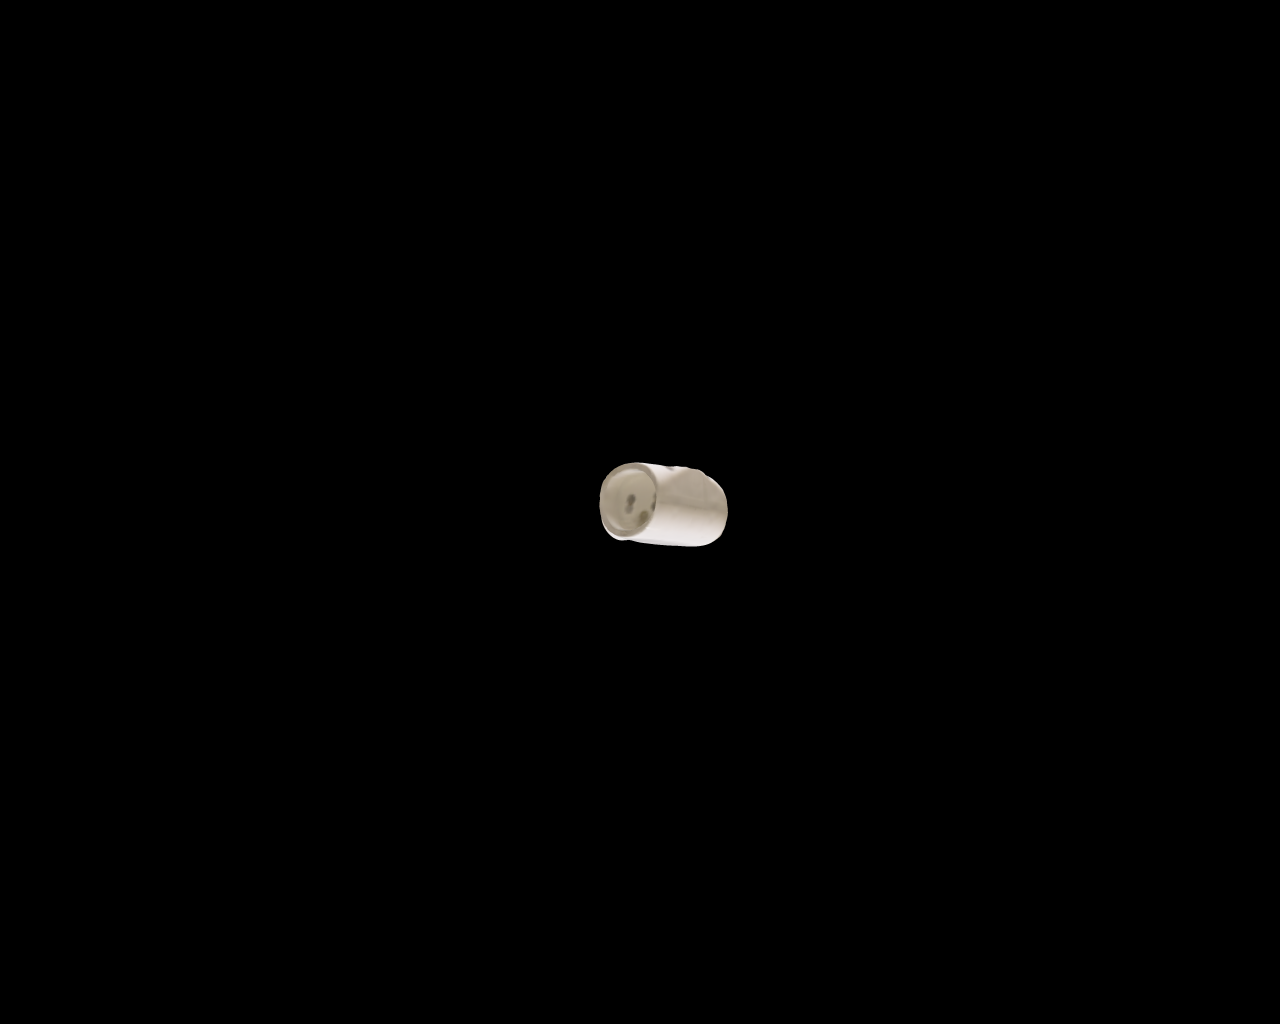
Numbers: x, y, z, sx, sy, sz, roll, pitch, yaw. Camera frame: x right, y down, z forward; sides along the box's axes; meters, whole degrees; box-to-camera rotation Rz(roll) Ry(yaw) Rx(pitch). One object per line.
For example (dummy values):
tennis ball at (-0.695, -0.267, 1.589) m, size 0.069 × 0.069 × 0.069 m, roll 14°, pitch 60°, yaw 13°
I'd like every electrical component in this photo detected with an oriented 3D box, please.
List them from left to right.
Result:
electrical component at (0.001, -0.003, 0.650) m, size 0.079 × 0.044 × 0.077 m, roll -5°, pitch -8°, yaw 35°
